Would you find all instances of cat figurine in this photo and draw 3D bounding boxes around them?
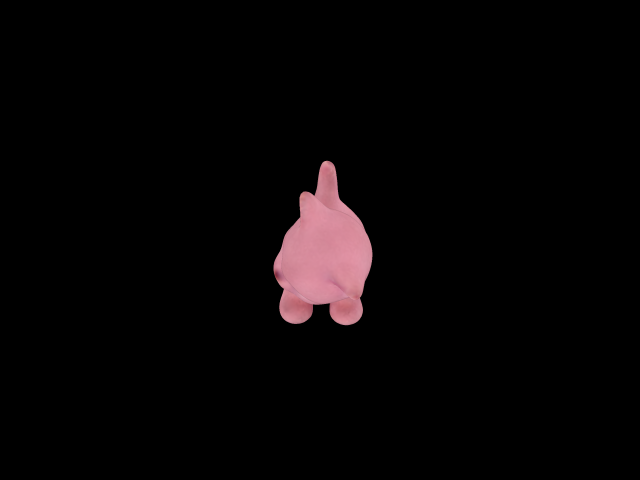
[{"bbox_3d":[0.004,0.001,0.400,0.067,0.118,0.128,2,50,2],"label":"cat figurine"}]
